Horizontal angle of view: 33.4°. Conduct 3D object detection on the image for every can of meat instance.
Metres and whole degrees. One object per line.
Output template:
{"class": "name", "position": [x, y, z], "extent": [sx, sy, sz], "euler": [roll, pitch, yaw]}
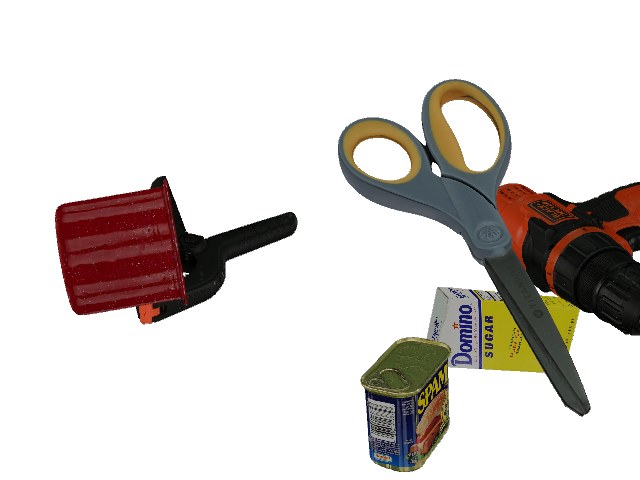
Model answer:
{"class": "can of meat", "position": [0.081, 0.149, 0.974], "extent": [0.058, 0.084, 0.101], "euler": [8, 25, 27]}

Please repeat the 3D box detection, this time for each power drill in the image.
{"class": "power drill", "position": [0.229, -0.004, 0.735], "extent": [0.187, 0.057, 0.185], "euler": [-12, 29, -19]}

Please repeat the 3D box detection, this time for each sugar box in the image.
{"class": "sugar box", "position": [0.222, 0.112, 1.311], "extent": [0.176, 0.093, 0.048], "euler": [4, 18, -17]}

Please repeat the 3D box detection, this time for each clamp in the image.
{"class": "clamp", "position": [-0.138, 0.007, 1.071], "extent": [0.165, 0.036, 0.209], "euler": [20, 39, 17]}

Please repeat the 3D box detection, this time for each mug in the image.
{"class": "mug", "position": [-0.146, 0.005, 0.780], "extent": [0.081, 0.093, 0.117], "euler": [-10, 18, -8]}

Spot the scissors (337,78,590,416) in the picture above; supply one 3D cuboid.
{"class": "scissors", "position": [0.059, -0.003, 0.498], "extent": [0.096, 0.201, 0.016], "euler": [-6, -40, 4]}
